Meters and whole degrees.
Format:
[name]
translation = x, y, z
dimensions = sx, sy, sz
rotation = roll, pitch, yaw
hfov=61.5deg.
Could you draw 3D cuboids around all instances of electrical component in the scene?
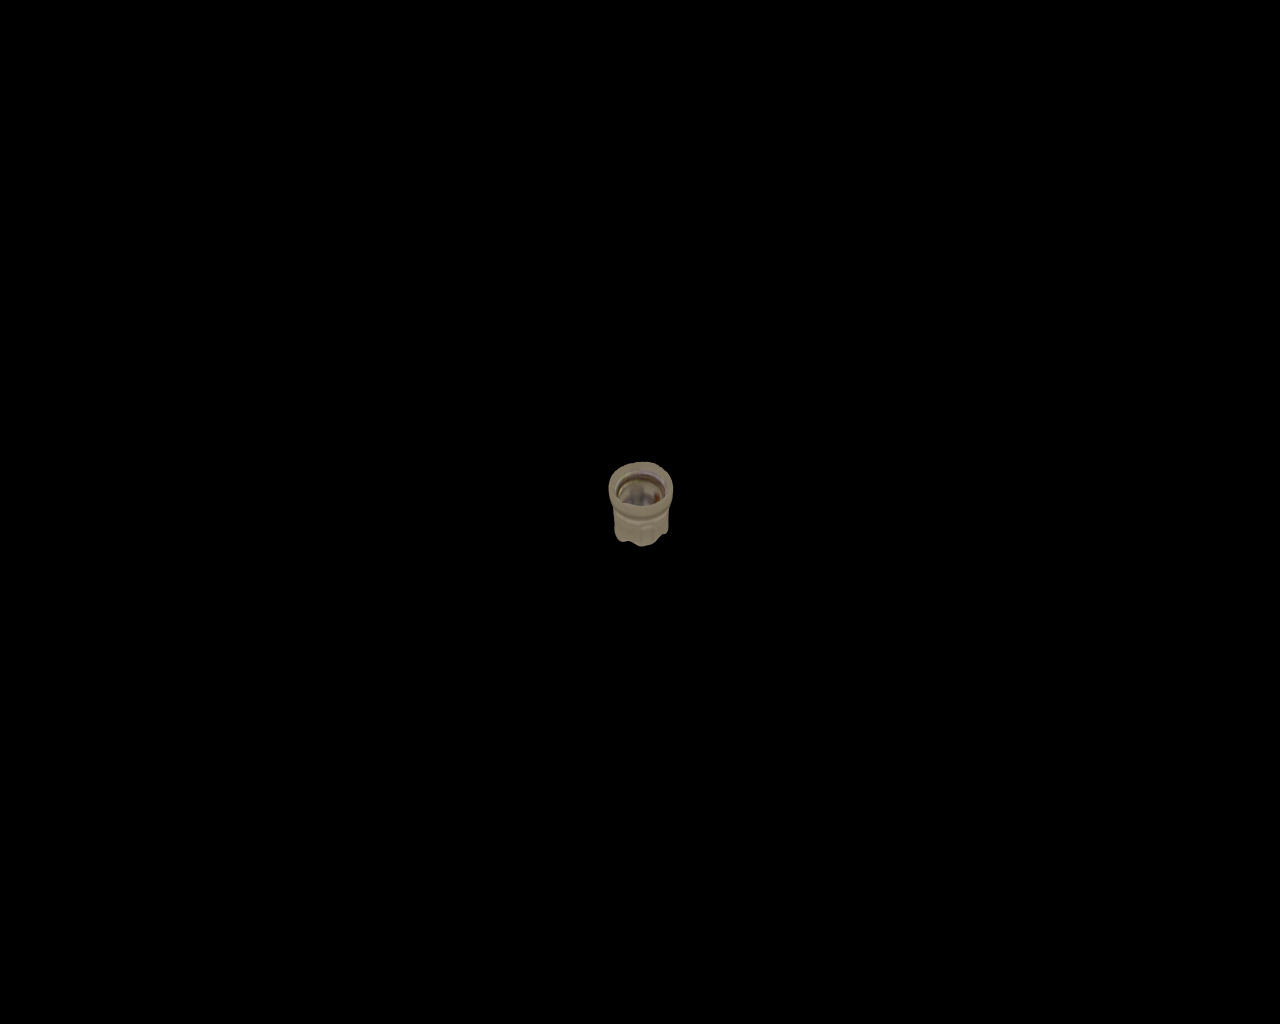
[electrical component]
translation = 0.001, -0.003, 0.650
dimensions = 0.040, 0.040, 0.046
rotation = 0, -40, 0
